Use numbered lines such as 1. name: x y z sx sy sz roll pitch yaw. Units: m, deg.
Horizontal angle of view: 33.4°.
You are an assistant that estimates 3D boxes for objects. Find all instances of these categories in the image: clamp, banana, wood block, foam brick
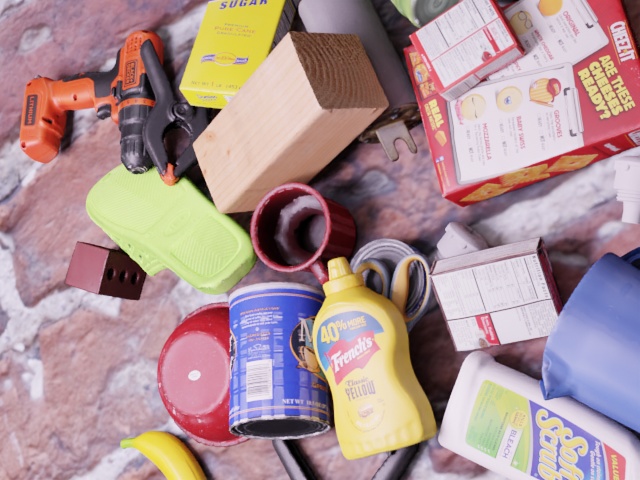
1. clamp: 0.013 0.288 1.090 0.165 0.036 0.210 3 81 29
2. banana: -0.149 0.281 1.177 0.198 0.037 0.070 54 124 24
3. clamp: -0.164 -0.148 1.201 0.120 0.039 0.171 16 71 4
4. wood block: -0.035 -0.116 1.095 0.206 0.090 0.090 -41 65 46
5. foam brick: -0.246 0.036 1.235 0.051 0.078 0.053 15 90 29

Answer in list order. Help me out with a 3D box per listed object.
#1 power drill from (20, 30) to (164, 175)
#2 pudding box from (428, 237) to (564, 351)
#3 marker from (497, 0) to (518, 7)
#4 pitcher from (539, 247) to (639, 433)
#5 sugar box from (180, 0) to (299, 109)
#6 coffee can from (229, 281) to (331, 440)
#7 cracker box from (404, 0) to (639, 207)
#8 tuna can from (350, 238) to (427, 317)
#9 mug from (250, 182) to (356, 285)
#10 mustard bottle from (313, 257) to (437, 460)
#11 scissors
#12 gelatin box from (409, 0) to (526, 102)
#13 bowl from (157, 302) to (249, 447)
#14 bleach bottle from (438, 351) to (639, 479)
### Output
1. power drill: -0.267 -0.148 1.271 0.188 0.057 0.184 -11 63 23
2. pudding box: 0.171 0.054 1.022 0.114 0.039 0.090 -14 107 23
3. marker: 0.152 -0.251 1.107 0.121 0.020 0.020 17 90 28
4. pitcher: 0.325 0.114 0.916 0.243 0.144 0.149 30 109 23
5. sugar box: -0.084 -0.230 1.179 0.093 0.048 0.176 8 72 18
6. coffee can: -0.042 0.125 1.091 0.103 0.102 0.140 -13 66 25
7. cracker box: 0.206 -0.144 1.036 0.214 0.072 0.164 -19 74 23
8. tuna can: 0.073 0.043 1.097 0.086 0.033 0.086 -4 81 26
9. mug: -0.007 0.001 1.116 0.093 0.081 0.117 -39 68 17
10. mustard bottle: 0.043 0.110 1.034 0.096 0.058 0.191 -22 78 34
11. scissors: 0.058 0.105 1.068 0.096 0.016 0.202 20 97 27
12. gelatin box: 0.140 -0.186 1.017 0.089 0.030 0.073 -32 66 18
13. bowl: -0.123 0.147 1.170 0.162 0.055 0.162 -4 81 27
14. bleach bottle: 0.240 0.192 0.976 0.251 0.068 0.102 20 94 26
